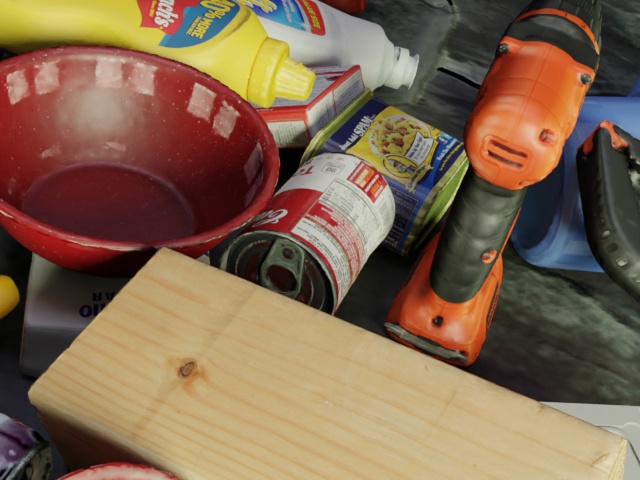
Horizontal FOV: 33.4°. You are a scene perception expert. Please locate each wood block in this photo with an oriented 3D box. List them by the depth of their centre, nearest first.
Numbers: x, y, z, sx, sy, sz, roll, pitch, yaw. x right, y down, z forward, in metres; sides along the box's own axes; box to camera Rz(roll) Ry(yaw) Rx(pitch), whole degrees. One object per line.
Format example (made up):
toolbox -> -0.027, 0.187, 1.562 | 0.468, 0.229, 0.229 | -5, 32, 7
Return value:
wood block -> 0.002, 0.091, 0.415 | 0.206, 0.090, 0.090 | 21, 54, 28

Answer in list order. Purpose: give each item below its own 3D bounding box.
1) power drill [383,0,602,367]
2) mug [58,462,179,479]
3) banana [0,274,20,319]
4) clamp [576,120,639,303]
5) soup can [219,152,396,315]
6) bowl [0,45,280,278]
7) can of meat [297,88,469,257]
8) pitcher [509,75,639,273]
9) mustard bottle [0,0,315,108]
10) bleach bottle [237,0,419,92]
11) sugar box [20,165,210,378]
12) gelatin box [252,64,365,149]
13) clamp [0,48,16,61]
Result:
power drill -> 0.098, -0.037, 0.589 | 0.057, 0.188, 0.184 | 23, 39, 10
mug -> -0.086, 0.138, 0.372 | 0.093, 0.082, 0.117 | 10, 74, -30
banana -> -0.242, 0.025, 0.485 | 0.197, 0.069, 0.037 | 17, 4, -13
clamp -> 0.212, 0.024, 0.574 | 0.164, 0.036, 0.210 | -10, 63, -30
soup can -> -0.004, 0.001, 0.600 | 0.068, 0.069, 0.102 | 25, 37, 11
bowl -> -0.104, -0.032, 0.538 | 0.162, 0.055, 0.162 | 10, 40, -8
can of meat -> 0.042, -0.043, 0.683 | 0.084, 0.057, 0.102 | 28, 38, 12
pitcher -> 0.247, -0.044, 0.698 | 0.242, 0.145, 0.149 | 2, 35, -14
mustard bottle -> -0.095, -0.122, 0.641 | 0.191, 0.058, 0.096 | 20, 37, 5
bleach bottle -> -0.050, -0.162, 0.798 | 0.250, 0.068, 0.102 | 14, 35, -7
sugar box -> -0.108, 0.001, 0.580 | 0.093, 0.048, 0.176 | 6, 42, -13
gelatin box -> -0.019, -0.089, 0.718 | 0.073, 0.030, 0.089 | 0, 28, 28
clamp -> -0.217, -0.123, 0.681 | 0.120, 0.039, 0.171 | 41, 27, -8
